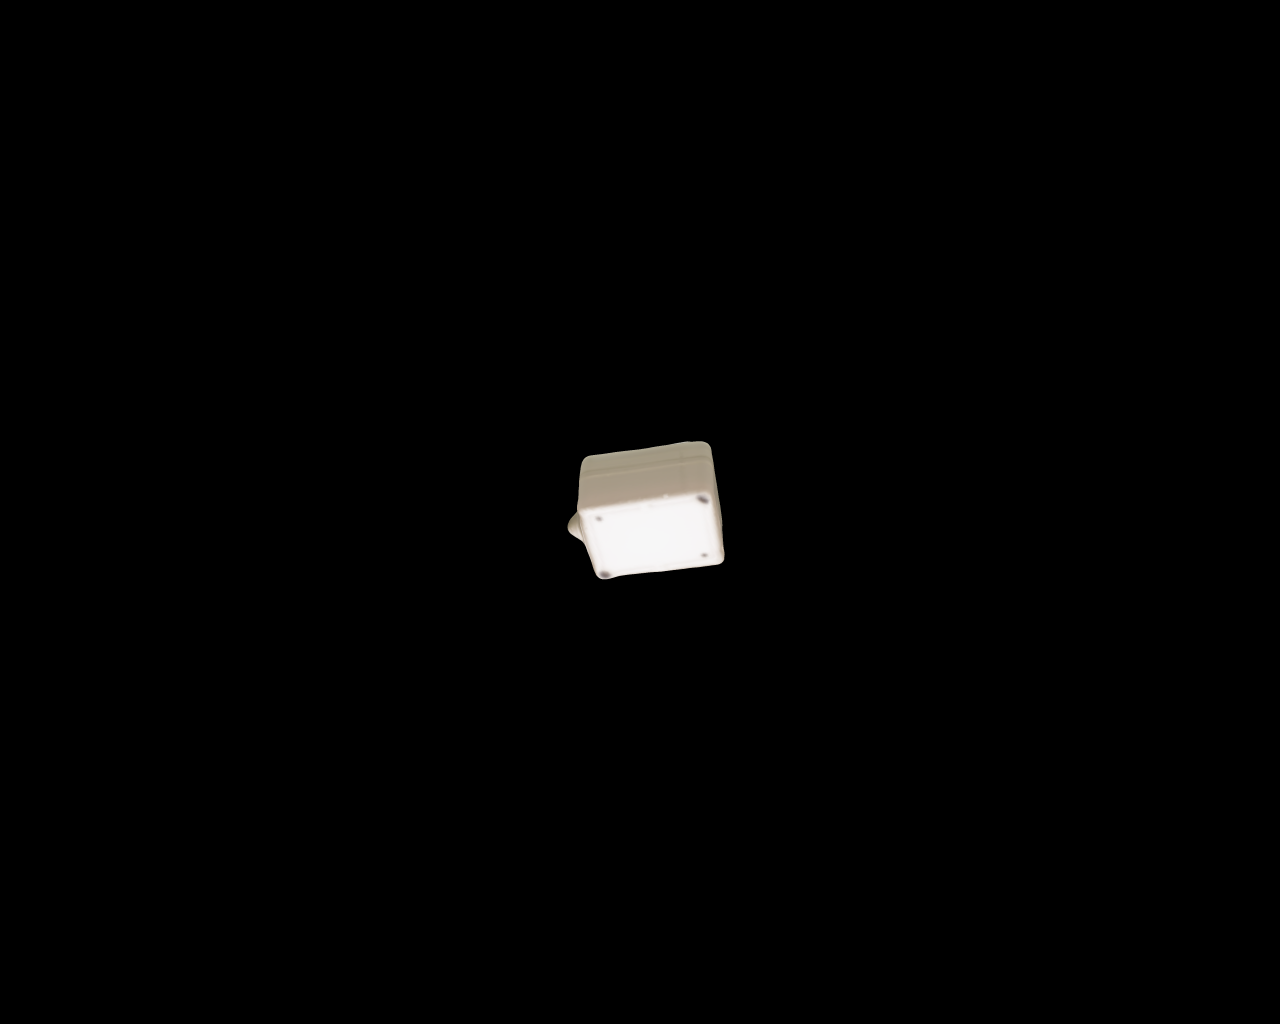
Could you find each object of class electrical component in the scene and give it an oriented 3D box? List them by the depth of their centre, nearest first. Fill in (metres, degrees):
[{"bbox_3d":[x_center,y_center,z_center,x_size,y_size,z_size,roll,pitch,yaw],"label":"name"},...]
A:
[{"bbox_3d":[0.001,-0.003,0.650,0.096,0.061,0.061,-7,40,6],"label":"electrical component"}]
